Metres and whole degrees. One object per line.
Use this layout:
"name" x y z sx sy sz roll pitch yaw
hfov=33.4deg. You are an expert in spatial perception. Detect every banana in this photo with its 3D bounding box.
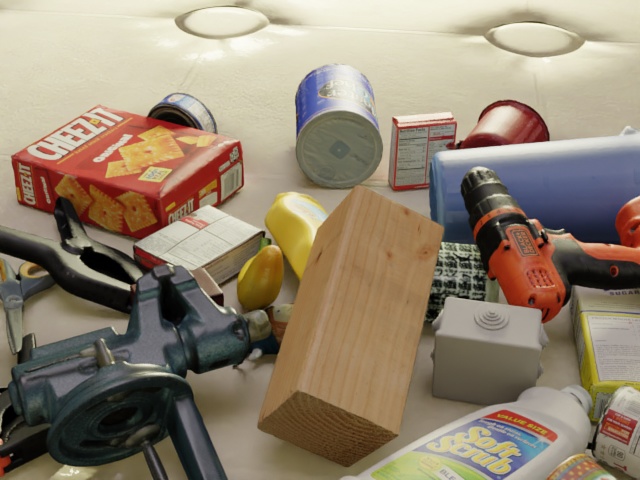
"banana" -0.059 0.035 1.019 0.037 0.069 0.198 4 2 -7

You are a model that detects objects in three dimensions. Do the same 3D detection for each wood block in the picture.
"wood block" 0.028 0.070 0.893 0.090 0.091 0.206 26 54 -13

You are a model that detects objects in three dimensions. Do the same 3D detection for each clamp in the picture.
"clamp" -0.259 0.016 1.077 0.210 0.036 0.164 33 25 28
"clamp" -0.246 0.135 0.924 0.120 0.039 0.171 5 28 26

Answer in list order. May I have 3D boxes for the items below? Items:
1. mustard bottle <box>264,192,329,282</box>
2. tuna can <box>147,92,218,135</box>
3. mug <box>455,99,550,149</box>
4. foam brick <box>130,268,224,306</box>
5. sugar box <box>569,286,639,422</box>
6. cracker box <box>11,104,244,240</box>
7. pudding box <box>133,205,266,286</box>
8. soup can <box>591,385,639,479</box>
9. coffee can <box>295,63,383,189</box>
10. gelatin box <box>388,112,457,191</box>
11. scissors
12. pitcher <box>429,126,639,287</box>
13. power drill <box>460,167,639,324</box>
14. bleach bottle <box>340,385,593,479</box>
"mustard bottle" -0.007 0.002 1.096 0.096 0.058 0.192 26 16 -34
"tuna can" -0.170 -0.135 1.304 0.086 0.086 0.033 15 37 21
"mug" 0.205 -0.108 1.271 0.117 0.093 0.081 1 33 34
"foam brick" -0.136 0.068 1.017 0.078 0.051 0.053 -14 34 -21
"sugar box" 0.284 0.099 0.980 0.093 0.048 0.176 4 29 6
"cracker box" -0.219 -0.081 1.232 0.214 0.072 0.164 16 35 25
"pudding box" -0.125 0.012 1.118 0.090 0.039 0.113 25 42 34
"soup can" 0.278 0.166 0.850 0.102 0.068 0.068 23 39 32
"coffee can" 0.021 -0.141 1.299 0.103 0.103 0.140 0 32 -1
"gelatin box" 0.120 -0.105 1.256 0.073 0.089 0.030 -6 34 -10
"scissors" -0.282 0.057 1.044 0.096 0.016 0.202 -13 27 -29
"pitcher" 0.241 -0.035 1.127 0.243 0.145 0.149 -2 19 3
"power drill" 0.236 -0.002 1.004 0.187 0.057 0.184 -4 48 -15
"bleach bottle" 0.127 0.176 0.841 0.103 0.068 0.250 29 40 36
